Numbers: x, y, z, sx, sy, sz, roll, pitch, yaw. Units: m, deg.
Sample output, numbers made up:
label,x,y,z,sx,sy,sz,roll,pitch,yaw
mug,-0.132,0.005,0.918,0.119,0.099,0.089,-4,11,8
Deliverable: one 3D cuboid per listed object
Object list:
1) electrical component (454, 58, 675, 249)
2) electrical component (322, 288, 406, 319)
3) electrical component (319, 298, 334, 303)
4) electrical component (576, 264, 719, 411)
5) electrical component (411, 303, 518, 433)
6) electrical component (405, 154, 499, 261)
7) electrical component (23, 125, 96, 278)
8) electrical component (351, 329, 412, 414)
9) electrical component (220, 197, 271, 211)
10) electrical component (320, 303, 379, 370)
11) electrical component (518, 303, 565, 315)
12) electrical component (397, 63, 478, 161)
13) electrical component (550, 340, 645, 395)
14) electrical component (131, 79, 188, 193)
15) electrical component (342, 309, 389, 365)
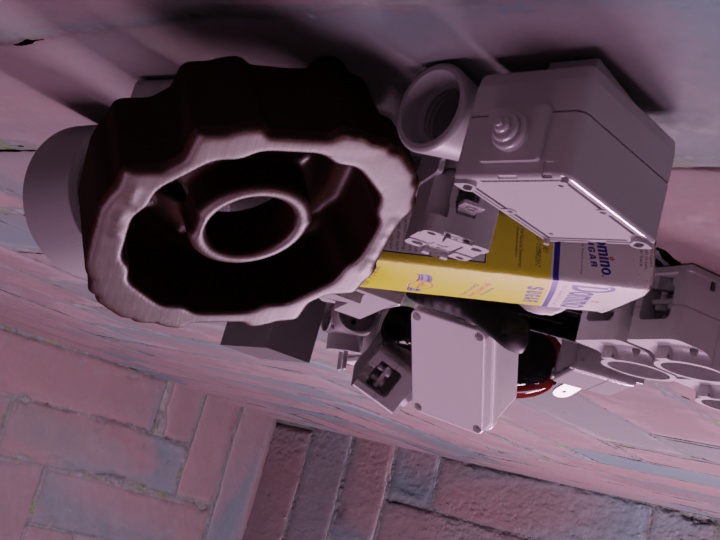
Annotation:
label,x,y,z,sx,sy,sz,roll,pitch,yaw
electrical component,0.091,-0.055,0.482,0.062,0.061,0.096,4,163,44
electrical component,0.000,0.000,0.844,0.062,0.061,0.096,20,167,-19
electrical component,-0.029,0.009,0.970,0.078,0.040,0.040,7,165,37
electrical component,0.262,0.059,0.777,0.186,0.060,0.105,21,167,-25
electrical component,0.088,0.073,0.913,0.078,0.057,0.113,17,126,30
electrical component,0.054,-0.040,0.591,0.042,0.063,0.081,19,169,-11
electrical component,-0.167,-0.049,0.737,0.060,0.108,0.108,-5,157,42
electrical component,0.030,0.100,1.054,0.056,0.050,0.089,36,-171,-4
electrical component,-0.074,-0.037,0.695,0.064,0.099,0.099,13,169,-17
electrical component,-0.015,0.064,1.109,0.044,0.079,0.077,10,170,-16
electrical component,0.135,0.011,0.767,0.048,0.048,0.062,12,175,19
electrical component,0.055,-0.068,0.521,0.065,0.044,0.044,20,168,-41
electrical component,0.199,0.066,0.887,0.061,0.061,0.096,15,168,2
electrical component,-0.116,-0.063,0.638,0.056,0.089,0.050,6,165,38
electrical component,0.030,0.076,1.147,0.061,0.061,0.096,20,167,-18
